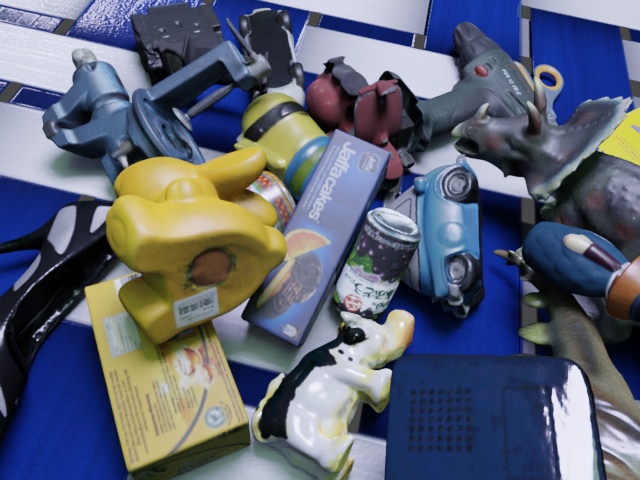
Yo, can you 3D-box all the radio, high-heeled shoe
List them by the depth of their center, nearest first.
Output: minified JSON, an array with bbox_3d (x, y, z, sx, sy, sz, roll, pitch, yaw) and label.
[{"bbox_3d":[0.107,0.185,0.323,0.131,0.073,0.230,-8,52,21],"label":"radio"},{"bbox_3d":[-0.230,0.064,0.477,0.145,0.086,0.249,-11,53,-13],"label":"high-heeled shoe"}]

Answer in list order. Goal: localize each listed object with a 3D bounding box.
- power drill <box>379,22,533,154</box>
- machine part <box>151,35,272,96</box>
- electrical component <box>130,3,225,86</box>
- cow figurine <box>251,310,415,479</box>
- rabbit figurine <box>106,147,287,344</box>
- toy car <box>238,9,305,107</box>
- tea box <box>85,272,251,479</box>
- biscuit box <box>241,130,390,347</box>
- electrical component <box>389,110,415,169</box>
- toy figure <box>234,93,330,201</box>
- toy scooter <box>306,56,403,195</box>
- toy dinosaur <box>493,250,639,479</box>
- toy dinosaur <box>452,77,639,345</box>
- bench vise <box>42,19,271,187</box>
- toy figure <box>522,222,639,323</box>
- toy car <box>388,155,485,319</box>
[{"bbox_3d":[0.178,-0.198,0.716,0.207,0.086,0.232,-15,61,-25],"label":"power drill"},{"bbox_3d":[-0.126,-0.203,0.647,0.139,0.084,0.039,9,61,6],"label":"machine part"},{"bbox_3d":[-0.189,-0.265,0.726,0.115,0.058,0.134,-17,60,-19],"label":"electrical component"},{"bbox_3d":[0.017,0.122,0.480,0.098,0.068,0.167,23,55,22],"label":"cow figurine"},{"bbox_3d":[-0.114,-0.025,0.460,0.162,0.121,0.173,-28,43,-22],"label":"rabbit figurine"},{"bbox_3d":[-0.067,-0.246,0.729,0.073,0.056,0.202,-9,56,-5],"label":"toy car"},{"bbox_3d":[-0.133,0.109,0.466,0.098,0.068,0.170,-16,58,-17],"label":"tea box"},{"bbox_3d":[-0.001,-0.002,0.516,0.063,0.059,0.202,25,82,6],"label":"biscuit box"},{"bbox_3d":[0.093,-0.134,0.664,0.021,0.063,0.094,-18,61,-18],"label":"electrical component"},{"bbox_3d":[-0.017,-0.094,0.610,0.180,0.082,0.089,40,90,22],"label":"toy figure"},{"bbox_3d":[0.044,-0.153,0.629,0.075,0.135,0.184,-24,60,-19],"label":"toy scooter"},{"bbox_3d":[0.209,0.173,0.400,0.199,0.104,0.471,-1,41,16],"label":"toy dinosaur"},{"bbox_3d":[0.305,0.004,0.518,0.131,0.192,0.405,-26,61,-20],"label":"toy dinosaur"},{"bbox_3d":[-0.168,-0.144,0.584,0.241,0.128,0.224,-31,69,9],"label":"bench vise"},{"bbox_3d":[0.248,0.032,0.457,0.155,0.064,0.057,36,99,44],"label":"toy figure"},{"bbox_3d":[0.119,-0.002,0.564,0.103,0.109,0.161,-1,69,21],"label":"toy car"}]
